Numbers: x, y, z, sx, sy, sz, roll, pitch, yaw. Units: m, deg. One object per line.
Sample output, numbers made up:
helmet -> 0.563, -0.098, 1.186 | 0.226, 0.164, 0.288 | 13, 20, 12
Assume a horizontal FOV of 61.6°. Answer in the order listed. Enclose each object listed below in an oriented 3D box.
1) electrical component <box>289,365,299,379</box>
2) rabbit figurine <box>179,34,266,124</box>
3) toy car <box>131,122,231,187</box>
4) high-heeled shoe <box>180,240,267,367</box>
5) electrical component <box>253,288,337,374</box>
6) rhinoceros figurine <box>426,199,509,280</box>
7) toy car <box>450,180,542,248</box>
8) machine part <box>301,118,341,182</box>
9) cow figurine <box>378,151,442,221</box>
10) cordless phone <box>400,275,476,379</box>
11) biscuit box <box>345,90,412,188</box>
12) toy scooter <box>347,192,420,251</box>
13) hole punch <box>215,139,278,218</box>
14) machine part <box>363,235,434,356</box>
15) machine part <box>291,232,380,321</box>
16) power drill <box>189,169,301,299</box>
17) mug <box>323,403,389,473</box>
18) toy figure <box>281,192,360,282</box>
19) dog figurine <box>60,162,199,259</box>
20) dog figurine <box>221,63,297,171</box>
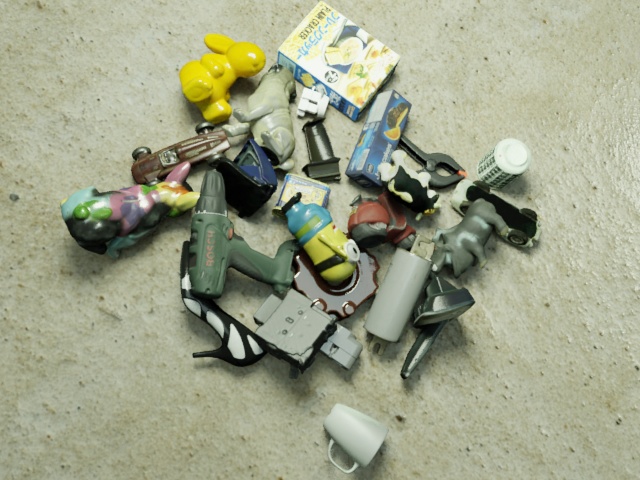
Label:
electrical component -> -0.044, 0.211, 1.002 | 0.021, 0.063, 0.094 | 9, 75, -4
rabbit figurine -> -0.187, -0.339, 1.085 | 0.173, 0.121, 0.162 | -27, 50, 14
toy car -> -0.277, -0.164, 1.056 | 0.202, 0.053, 0.089 | -21, 77, 3
high-heeled shoe -> -0.179, 0.114, 1.003 | 0.145, 0.086, 0.248 | -8, 83, -10
electrical component -> -0.052, 0.157, 0.966 | 0.134, 0.058, 0.115 | 28, 58, 19
rhinoceros figurine -> 0.281, 0.007, 1.059 | 0.112, 0.073, 0.190 | 39, 99, -2
toy car -> 0.369, -0.056, 1.120 | 0.202, 0.056, 0.073 | 31, 69, 0
machine part -> -0.003, -0.185, 1.116 | 0.084, 0.039, 0.139 | -9, 79, -4
cow figurine -> 0.189, -0.091, 1.059 | 0.167, 0.068, 0.098 | 35, 32, -30
cordless phone -> 0.201, 0.170, 0.998 | 0.089, 0.146, 0.184 | 31, 73, 10
biscuit box -> 0.122, -0.208, 1.114 | 0.062, 0.059, 0.202 | 30, 74, -31
toy scooter -> 0.119, -0.046, 1.060 | 0.184, 0.075, 0.135 | 11, 57, -41
hole punch -> -0.140, -0.118, 1.041 | 0.115, 0.142, 0.092 | 42, 49, -9
machine part -> 0.148, 0.104, 1.023 | 0.079, 0.079, 0.243 | 23, 92, -1
machine part -> 0.029, 0.067, 1.050 | 0.179, 0.056, 0.179 | 2, 75, -7
power drill -> -0.139, 0.004, 0.988 | 0.207, 0.086, 0.232 | 22, 69, -36
mug -> 0.053, 0.357, 0.977 | 0.107, 0.080, 0.109 | 35, 80, 14
toy figure -> -0.001, -0.004, 0.993 | 0.180, 0.089, 0.082 | 46, 36, 2
dog figurine -> -0.328, -0.067, 0.982 | 0.219, 0.191, 0.108 | -29, 75, 3
dog figurine -> -0.080, -0.251, 1.094 | 0.172, 0.121, 0.190 | 49, 60, -18
